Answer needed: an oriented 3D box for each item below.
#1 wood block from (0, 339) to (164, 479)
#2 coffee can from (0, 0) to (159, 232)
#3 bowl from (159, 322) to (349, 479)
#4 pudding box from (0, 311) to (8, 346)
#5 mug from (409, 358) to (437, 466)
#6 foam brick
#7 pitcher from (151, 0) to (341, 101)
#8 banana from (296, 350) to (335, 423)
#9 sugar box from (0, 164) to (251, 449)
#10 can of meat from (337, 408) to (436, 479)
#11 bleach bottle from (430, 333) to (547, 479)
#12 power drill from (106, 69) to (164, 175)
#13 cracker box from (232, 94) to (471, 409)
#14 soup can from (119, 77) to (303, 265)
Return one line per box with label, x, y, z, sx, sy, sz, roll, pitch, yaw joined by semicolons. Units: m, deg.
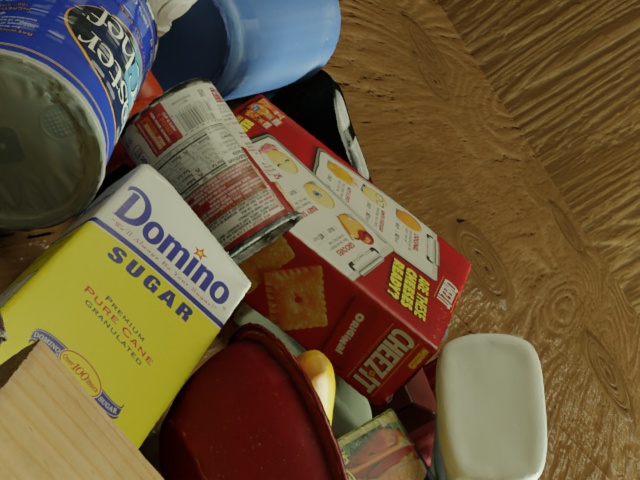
wood block;-0.084;0.153;0.404;0.206;0.091;0.090;52;20;-13
coffee can;-0.152;-0.086;0.581;0.102;0.103;0.140;48;27;-25
bowl;-0.040;0.126;0.534;0.055;0.162;0.162;-13;64;-23
pudding box;-0.186;0.011;0.408;0.113;0.039;0.090;0;56;-38
mug;0.117;0.152;0.910;0.093;0.082;0.117;15;45;-63
foam brick;0.052;0.114;0.857;0.051;0.053;0.078;30;34;-53
pitcher;-0.075;-0.192;0.908;0.149;0.145;0.242;58;22;-4
banana;-0.007;0.139;0.586;0.070;0.037;0.198;30;-51;55
sugar box;-0.106;0.043;0.525;0.093;0.048;0.176;51;39;-15
can of meat;0.028;0.165;0.671;0.101;0.058;0.084;-22;75;-41
bleach bottle;0.110;0.157;0.775;0.251;0.068;0.102;87;2;-65
power drill;-0.163;-0.136;0.720;0.187;0.057;0.184;58;19;3
cracker box;-0.005;0.001;0.761;0.213;0.072;0.164;39;25;1
soup can;-0.066;-0.038;0.641;0.102;0.069;0.068;56;19;4
